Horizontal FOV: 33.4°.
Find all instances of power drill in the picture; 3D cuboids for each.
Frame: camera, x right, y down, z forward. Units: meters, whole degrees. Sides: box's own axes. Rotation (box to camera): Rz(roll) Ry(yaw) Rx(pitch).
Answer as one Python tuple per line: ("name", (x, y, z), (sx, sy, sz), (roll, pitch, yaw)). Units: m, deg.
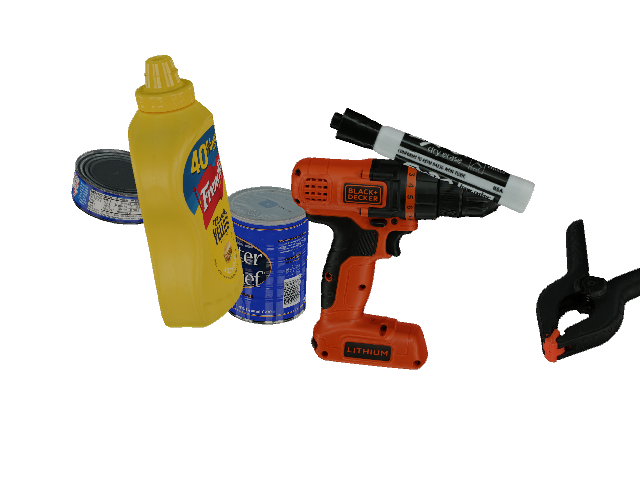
("power drill", (0.064, 0.018, 0.950), (0.184, 0.188, 0.057), (5, 17, 10))

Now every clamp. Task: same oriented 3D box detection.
("clamp", (0.251, 0.044, 1.015), (0.171, 0.039, 0.120), (-36, 42, -27))

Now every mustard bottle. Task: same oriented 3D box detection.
("mustard bottle", (-0.100, -0.039, 0.775), (0.058, 0.191, 0.096), (-1, 25, 16))

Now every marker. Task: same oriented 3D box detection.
("marker", (0.062, -0.047, 0.609), (0.121, 0.020, 0.020), (22, 2, 5))

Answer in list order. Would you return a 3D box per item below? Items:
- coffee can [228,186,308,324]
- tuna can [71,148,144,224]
("coffee can", (-0.066, 0.017, 1.312), (0.103, 0.140, 0.103), (2, 26, -1))
("tuna can", (-0.184, -0.049, 0.980), (0.086, 0.034, 0.086), (13, 28, -7))
